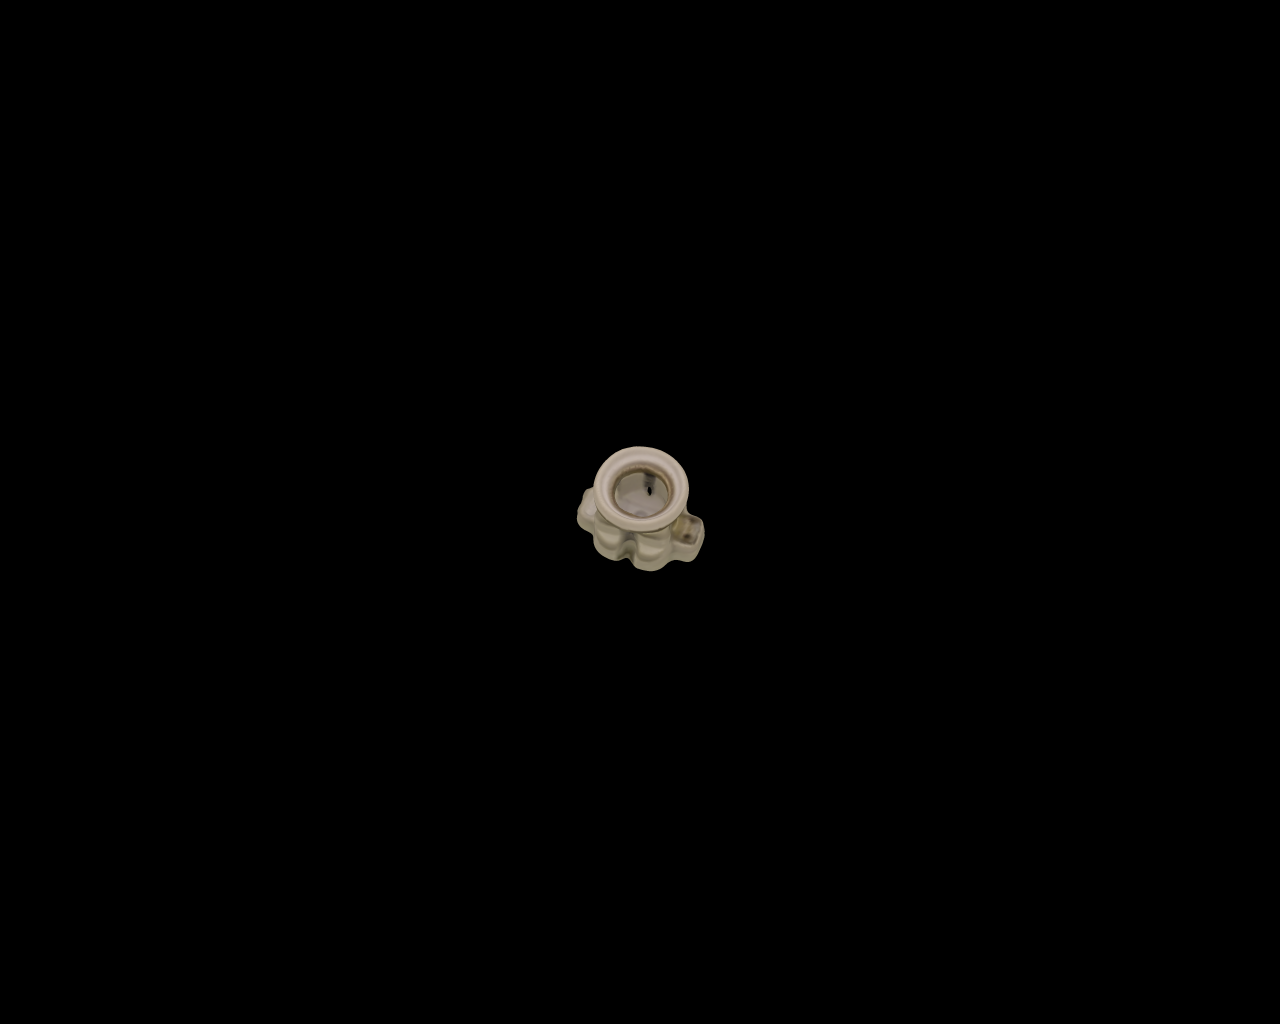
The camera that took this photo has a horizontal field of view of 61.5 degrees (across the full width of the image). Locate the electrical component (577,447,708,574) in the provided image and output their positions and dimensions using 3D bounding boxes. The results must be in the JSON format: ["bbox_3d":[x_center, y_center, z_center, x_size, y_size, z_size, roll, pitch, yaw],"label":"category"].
[{"bbox_3d":[0.001,-0.003,0.650,0.078,0.058,0.056,18,-28,10],"label":"electrical component"}]
